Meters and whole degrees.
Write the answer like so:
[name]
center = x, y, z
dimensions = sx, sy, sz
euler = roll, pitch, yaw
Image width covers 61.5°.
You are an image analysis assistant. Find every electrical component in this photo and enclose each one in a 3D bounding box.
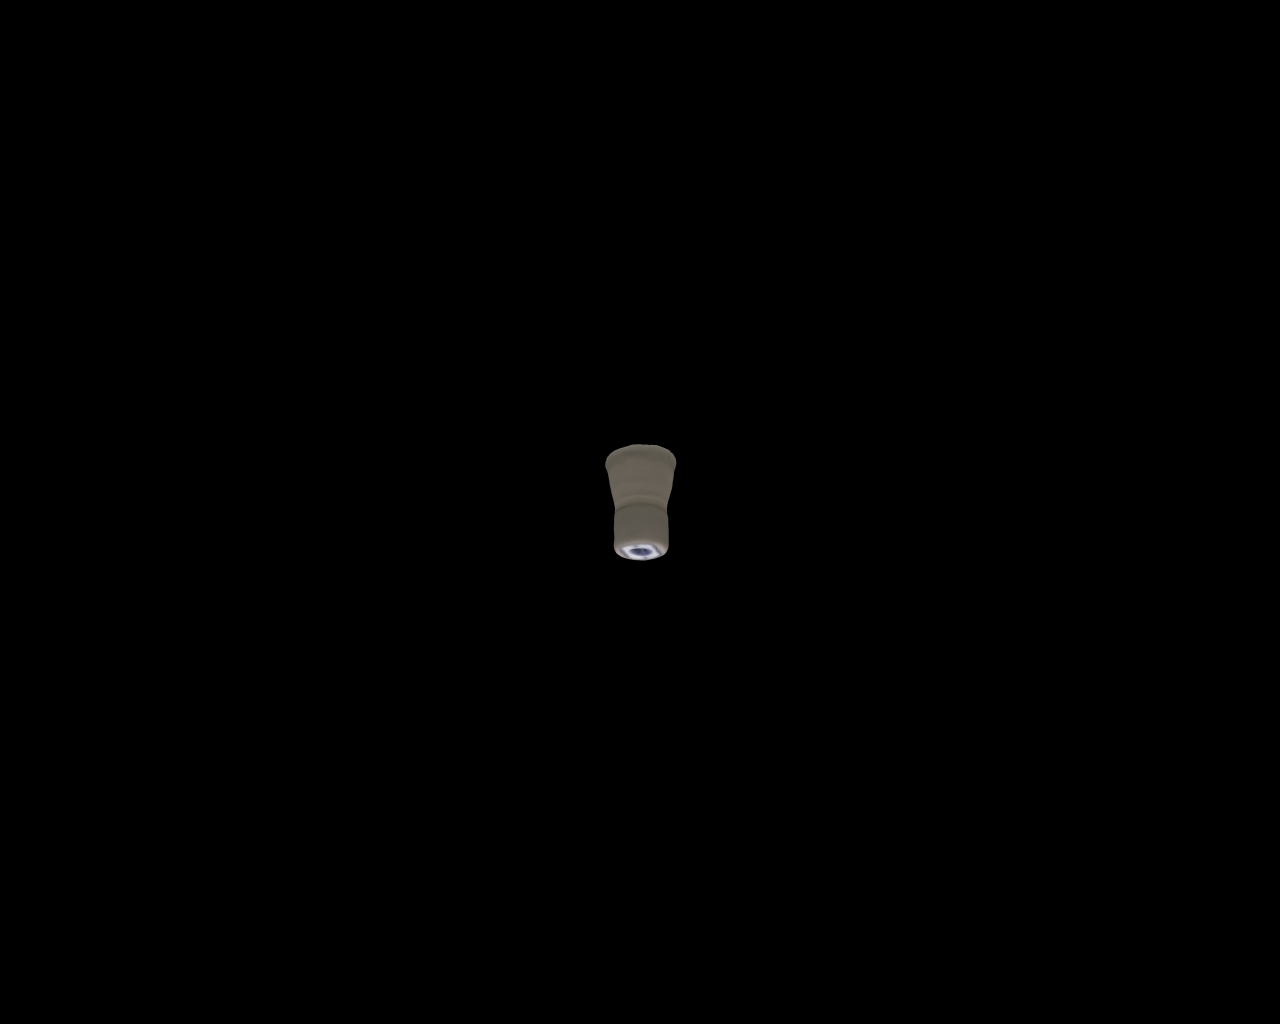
[electrical component]
center = 0.001, -0.003, 0.650
dimensions = 0.044, 0.065, 0.044
euler = 0, -24, 0
